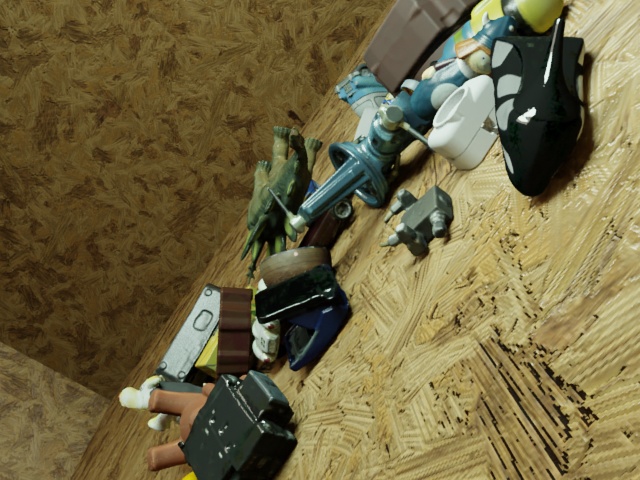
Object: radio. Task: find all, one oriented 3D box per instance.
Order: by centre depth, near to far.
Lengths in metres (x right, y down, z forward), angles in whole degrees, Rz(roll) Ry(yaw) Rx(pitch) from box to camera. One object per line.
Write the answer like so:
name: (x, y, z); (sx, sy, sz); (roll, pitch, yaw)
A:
radio: (-0.241, 0.211, 1.113); (0.131, 0.073, 0.229); (83, -150, -60)

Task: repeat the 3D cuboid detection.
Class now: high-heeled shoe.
high-heeled shoe: (0.205, -0.126, 0.525); (0.249, 0.086, 0.145); (-39, -45, -72)

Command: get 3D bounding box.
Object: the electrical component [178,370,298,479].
electrical component: (-0.091, 0.220, 0.613); (0.115, 0.058, 0.134); (32, 89, 48)

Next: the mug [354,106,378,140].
mug: (0.091, -0.170, 0.946); (0.107, 0.081, 0.110); (-64, 15, 4)

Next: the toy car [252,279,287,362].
toy car: (-0.080, 0.121, 0.855); (0.202, 0.056, 0.073); (-102, 18, -73)

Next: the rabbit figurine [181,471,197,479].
rabbit figurine: (-0.156, 0.336, 0.604); (0.162, 0.122, 0.173); (-63, -2, 13)

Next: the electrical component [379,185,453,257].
electrical component: (0.108, -0.023, 0.606); (0.078, 0.045, 0.102); (-48, 15, 38)

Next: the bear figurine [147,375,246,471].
bear figurine: (-0.161, 0.255, 0.741); (0.196, 0.132, 0.120); (140, 129, -60)

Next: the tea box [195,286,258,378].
tea box: (-0.161, 0.180, 1.026); (0.098, 0.068, 0.169); (-31, 29, 61)

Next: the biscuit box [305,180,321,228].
biscuit box: (-0.008, -0.069, 1.090); (0.059, 0.063, 0.203); (-53, 14, 10)

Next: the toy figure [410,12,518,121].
toy figure: (0.177, -0.206, 0.656); (0.154, 0.064, 0.058); (-39, 59, 46)

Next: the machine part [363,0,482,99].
machine part: (0.178, -0.315, 0.806); (0.201, 0.087, 0.201); (-34, -6, -33)

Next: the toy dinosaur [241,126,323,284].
toy dinosaur: (-0.087, -0.050, 0.978); (0.471, 0.105, 0.198); (118, 167, -65)

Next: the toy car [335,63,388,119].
toy car: (0.115, -0.281, 1.058); (0.109, 0.161, 0.103); (-25, 76, 52)

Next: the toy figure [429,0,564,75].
toy figure: (0.222, -0.254, 0.683); (0.180, 0.082, 0.089); (-38, 40, 35)

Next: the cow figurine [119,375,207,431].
cow figurine: (-0.230, 0.261, 0.863); (0.098, 0.167, 0.068); (-61, 8, -11)

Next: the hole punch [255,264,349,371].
hole punch: (-0.016, 0.099, 0.710); (0.116, 0.092, 0.142); (-26, 12, -1)

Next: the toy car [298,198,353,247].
toy car: (-0.002, -0.003, 0.931); (0.202, 0.053, 0.089); (-59, 17, 5)

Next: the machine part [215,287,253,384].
machine part: (-0.142, 0.160, 0.886); (0.179, 0.056, 0.179); (-176, 89, -81)

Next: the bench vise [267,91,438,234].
bench vise: (0.053, -0.098, 0.774); (0.240, 0.129, 0.223); (-40, 3, -10)
